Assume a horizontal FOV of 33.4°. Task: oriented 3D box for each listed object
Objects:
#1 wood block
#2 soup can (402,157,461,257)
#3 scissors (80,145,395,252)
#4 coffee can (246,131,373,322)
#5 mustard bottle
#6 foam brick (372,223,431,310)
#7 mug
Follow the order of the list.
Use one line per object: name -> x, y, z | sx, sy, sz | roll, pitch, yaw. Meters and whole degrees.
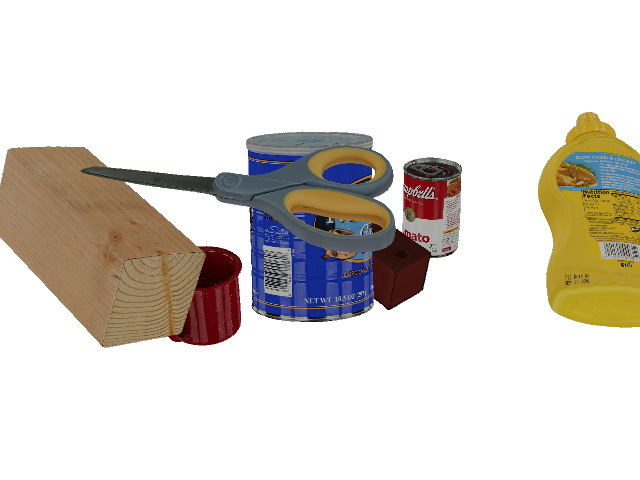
wood block -> -0.210, -0.001, 0.987 | 0.090, 0.091, 0.206 | -6, 34, -45
soup can -> 0.131, -0.039, 1.259 | 0.068, 0.102, 0.068 | -1, 25, 0
scissors -> -0.042, -0.043, 0.678 | 0.202, 0.016, 0.096 | 19, 46, 17
coffee can -> -0.008, -0.014, 0.876 | 0.103, 0.140, 0.103 | -1, 12, 0
mustard bottle -> 0.222, -0.026, 0.845 | 0.096, 0.191, 0.058 | 4, -36, -3
foam brick -> 0.062, 0.021, 1.064 | 0.052, 0.051, 0.078 | -27, 48, -36
mug -> -0.137, 0.070, 1.198 | 0.093, 0.081, 0.117 | 12, 34, 22
